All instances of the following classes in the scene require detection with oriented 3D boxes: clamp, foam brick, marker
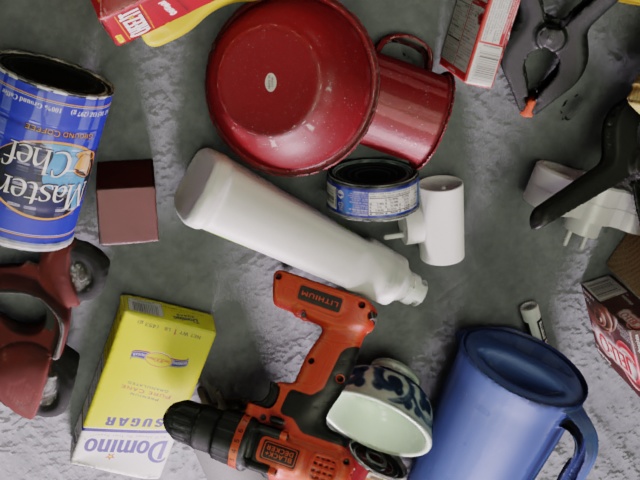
[{"bbox_3d":[0.218,-0.190,0.957,0.120,0.039,0.171,11,126,14],"label":"clamp"},{"bbox_3d":[-0.169,-0.035,0.938,0.051,0.078,0.053,-3,114,-9],"label":"foam brick"},{"bbox_3d":[0.302,-0.057,1.001,0.164,0.036,0.210,34,75,-14],"label":"clamp"},{"bbox_3d":[0.233,0.119,1.122,0.020,0.020,0.121,-21,115,-3],"label":"marker"}]

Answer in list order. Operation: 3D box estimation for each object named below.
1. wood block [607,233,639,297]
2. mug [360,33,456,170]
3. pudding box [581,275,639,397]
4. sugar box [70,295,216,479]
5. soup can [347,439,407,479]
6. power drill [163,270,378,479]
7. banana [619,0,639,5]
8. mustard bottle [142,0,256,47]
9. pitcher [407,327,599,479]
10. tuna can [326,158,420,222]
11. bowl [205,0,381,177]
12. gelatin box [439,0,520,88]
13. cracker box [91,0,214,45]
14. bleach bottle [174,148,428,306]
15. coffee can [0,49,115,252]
[{"bbox_3d":[0.410,0.050,1.090,0.205,0.091,0.090,27,105,-21],"label":"wood block"},{"bbox_3d":[0.066,-0.130,0.949,0.081,0.093,0.117,18,78,-13],"label":"mug"},{"bbox_3d":[0.310,0.098,1.077,0.039,0.113,0.090,-20,115,-1],"label":"pudding box"},{"bbox_3d":[-0.173,0.145,1.032,0.093,0.048,0.176,15,108,-18],"label":"sugar box"},{"bbox_3d":[0.038,0.267,1.118,0.068,0.068,0.102,22,107,-20],"label":"soup can"},{"bbox_3d":[-0.037,0.127,0.995,0.184,0.057,0.187,18,81,9],"label":"power drill"},{"bbox_3d":[0.293,-0.248,0.970,0.197,0.037,0.069,-4,96,-11],"label":"banana"},{"bbox_3d":[-0.075,-0.240,0.879,0.191,0.058,0.096,-25,100,-1],"label":"mustard bottle"},{"bbox_3d":[0.170,0.223,1.081,0.145,0.149,0.243,18,114,-5],"label":"pitcher"},{"bbox_3d":[0.048,-0.047,0.974,0.086,0.086,0.034,-5,112,-10],"label":"tuna can"},{"bbox_3d":[-0.034,-0.132,0.893,0.162,0.055,0.162,2,97,19],"label":"bowl"},{"bbox_3d":[0.141,-0.186,0.941,0.030,0.073,0.089,10,109,-17],"label":"gelatin box"},{"bbox_3d":[-0.097,-0.272,0.815,0.213,0.072,0.164,-25,82,-1],"label":"cracker box"},{"bbox_3d":[-0.006,0.001,0.974,0.250,0.103,0.068,27,95,-21],"label":"bleach bottle"},{"bbox_3d":[-0.239,-0.075,0.892,0.102,0.103,0.140,14,109,-17],"label":"coffee can"}]
